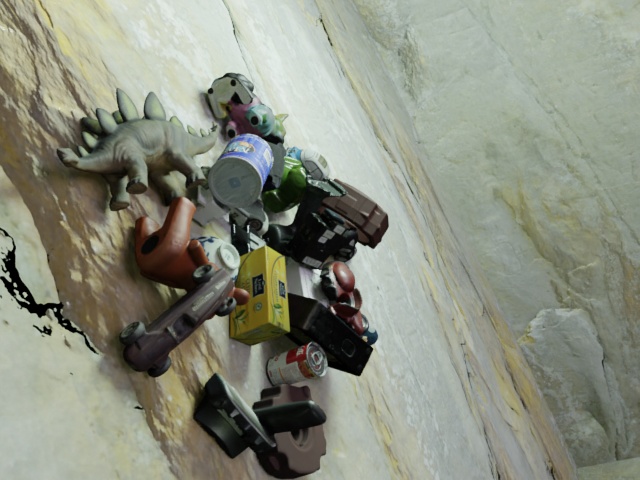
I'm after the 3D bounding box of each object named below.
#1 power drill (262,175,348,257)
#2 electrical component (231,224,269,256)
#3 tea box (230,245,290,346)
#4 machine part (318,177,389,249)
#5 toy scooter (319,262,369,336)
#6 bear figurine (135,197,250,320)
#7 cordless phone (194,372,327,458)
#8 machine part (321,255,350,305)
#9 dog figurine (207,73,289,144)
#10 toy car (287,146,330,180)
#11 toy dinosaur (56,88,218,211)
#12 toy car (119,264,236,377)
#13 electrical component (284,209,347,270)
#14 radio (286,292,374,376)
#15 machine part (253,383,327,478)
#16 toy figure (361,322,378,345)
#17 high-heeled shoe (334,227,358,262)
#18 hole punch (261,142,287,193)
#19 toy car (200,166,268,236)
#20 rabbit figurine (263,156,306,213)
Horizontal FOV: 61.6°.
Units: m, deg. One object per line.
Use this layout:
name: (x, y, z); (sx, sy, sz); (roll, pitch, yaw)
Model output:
power drill: (-0.023, -0.047, 1.266); (0.232, 0.207, 0.086); (4, 37, -52)
electrical component: (-0.156, 0.012, 1.116); (0.119, 0.048, 0.075); (31, 41, -49)
tea box: (-0.120, 0.108, 1.047); (0.068, 0.098, 0.170); (37, 36, -46)
machine part: (0.085, -0.073, 1.444); (0.201, 0.087, 0.201); (33, -10, 16)
toy scooter: (0.043, 0.130, 1.211); (0.135, 0.075, 0.184); (14, 50, -56)
bear figurine: (-0.213, 0.042, 0.908); (0.195, 0.120, 0.132); (42, 31, -42)
cordless phone: (-0.093, 0.269, 0.860); (0.146, 0.184, 0.089); (56, 32, -19)
machine part: (0.037, 0.137, 1.337); (0.079, 0.079, 0.243); (45, 32, -36)
dog figurine: (-0.162, -0.312, 1.326); (0.191, 0.108, 0.219); (63, 22, 1)
toy car: (-0.027, -0.192, 1.472); (0.161, 0.103, 0.109); (57, 26, -20)
toy dinosaur: (-0.291, -0.166, 0.961); (0.198, 0.105, 0.471); (63, 21, 2)
toy car: (-0.208, 0.121, 0.820); (0.202, 0.053, 0.089); (-41, 121, -26)
electrical component: (-0.002, -0.004, 1.210); (0.058, 0.134, 0.114); (44, 8, 31)
radio: (0.003, 0.201, 1.139); (0.229, 0.131, 0.073); (44, 65, -36)
machine part: (-0.053, 0.355, 1.006); (0.179, 0.056, 0.179); (40, 36, -39)
toy figure: (0.094, 0.220, 1.398); (0.154, 0.058, 0.064); (44, -5, -34)
high-heeled shoe: (0.084, 0.003, 1.461); (0.248, 0.145, 0.086); (-1, 70, -60)
hole punch: (-0.141, -0.160, 1.205); (0.116, 0.092, 0.142); (16, 43, -13)
toy car: (-0.184, -0.081, 1.135); (0.201, 0.056, 0.073); (40, 29, -36)
rabbit figurine: (-0.095, -0.168, 1.316); (0.170, 0.121, 0.159); (51, 22, 5)
